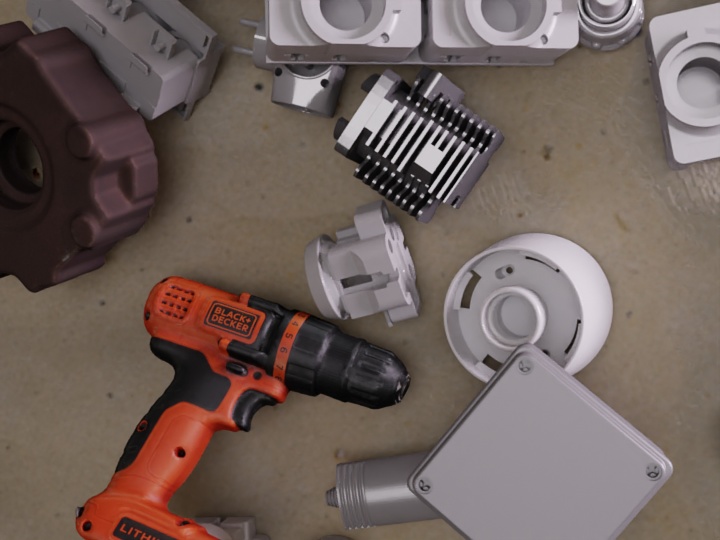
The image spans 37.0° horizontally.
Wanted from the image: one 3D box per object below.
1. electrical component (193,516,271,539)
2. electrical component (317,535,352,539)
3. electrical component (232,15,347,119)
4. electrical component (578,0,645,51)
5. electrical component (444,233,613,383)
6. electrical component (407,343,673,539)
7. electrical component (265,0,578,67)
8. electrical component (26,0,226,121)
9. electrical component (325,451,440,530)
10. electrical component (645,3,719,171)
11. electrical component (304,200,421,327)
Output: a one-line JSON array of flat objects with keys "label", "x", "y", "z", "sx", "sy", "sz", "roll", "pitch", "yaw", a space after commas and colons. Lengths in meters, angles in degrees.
[{"label": "electrical component", "x": -0.099, "y": 0.189, "z": 0.717, "sx": 0.066, "sy": 0.055, "sz": 0.048, "roll": -3, "pitch": 89, "yaw": 12}, {"label": "electrical component", "x": -0.043, "y": 0.243, "z": 0.696, "sx": 0.052, "sy": 0.074, "sz": 0.138, "roll": 30, "pitch": 96, "yaw": 10}, {"label": "electrical component", "x": -0.046, "y": -0.147, "z": 0.712, "sx": 0.079, "sy": 0.044, "sz": 0.077, "roll": 15, "pitch": 93, "yaw": 11}, {"label": "electrical component", "x": 0.152, "y": -0.164, "z": 0.663, "sx": 0.048, "sy": 0.062, "sz": 0.048, "roll": 0, "pitch": 90, "yaw": 12}, {"label": "electrical component", "x": 0.105, "y": 0.027, "z": 0.684, "sx": 0.099, "sy": 0.064, "sz": 0.099, "roll": 2, "pitch": 96, "yaw": 24}, {"label": "electrical component", "x": 0.103, "y": 0.115, "z": 0.622, "sx": 0.109, "sy": 0.056, "sz": 0.108, "roll": 40, "pitch": 97, "yaw": 9}, {"label": "electrical component", "x": 0.036, "y": -0.184, "z": 0.658, "sx": 0.186, "sy": 0.060, "sz": 0.105, "roll": -1, "pitch": 90, "yaw": -8}, {"label": "electrical component", "x": -0.160, "y": -0.160, "z": 0.720, "sx": 0.121, "sy": 0.063, "sz": 0.078, "roll": 41, "pitch": 138, "yaw": 9}, {"label": "electrical component", "x": 0.017, "y": 0.144, "z": 0.699, "sx": 0.081, "sy": 0.043, "sz": 0.043, "roll": -9, "pitch": 88, "yaw": 11}, {"label": "electrical component", "x": 0.207, "y": -0.111, "z": 0.655, "sx": 0.050, "sy": 0.056, "sz": 0.089, "roll": -11, "pitch": 88, "yaw": 11}, {"label": "electrical component", "x": 0.000, "y": 0.000, "z": 0.695, "sx": 0.057, "sy": 0.058, "sz": 0.078, "roll": -15, "pitch": 112, "yaw": 15}]
